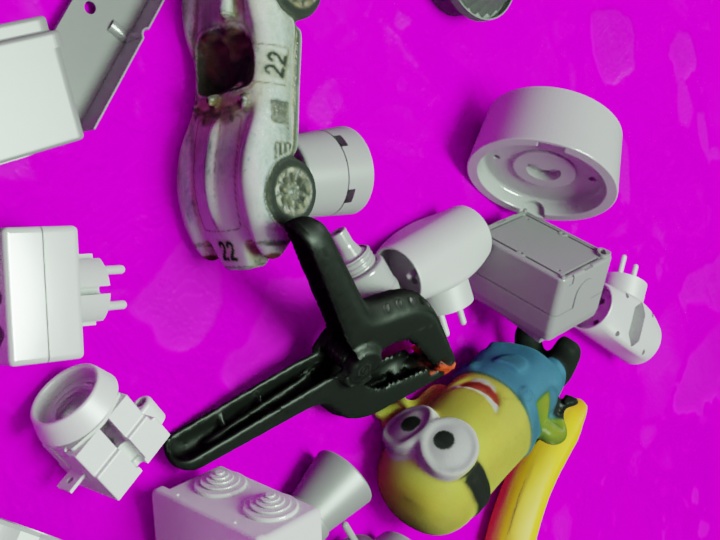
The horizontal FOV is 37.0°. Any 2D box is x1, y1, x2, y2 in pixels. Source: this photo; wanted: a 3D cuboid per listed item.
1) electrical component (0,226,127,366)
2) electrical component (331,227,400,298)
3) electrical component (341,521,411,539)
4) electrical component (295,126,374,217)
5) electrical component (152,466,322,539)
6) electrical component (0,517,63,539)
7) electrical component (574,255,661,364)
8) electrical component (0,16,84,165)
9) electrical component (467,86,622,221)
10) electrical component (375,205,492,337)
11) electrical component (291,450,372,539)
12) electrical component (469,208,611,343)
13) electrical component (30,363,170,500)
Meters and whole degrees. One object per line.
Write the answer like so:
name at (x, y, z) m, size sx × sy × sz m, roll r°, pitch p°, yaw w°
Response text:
electrical component at (-0.152, 0.011, 0.544) m, size 0.077 × 0.047 × 0.065 m, roll -4°, pitch 92°, yaw -43°
electrical component at (0.000, 0.000, 0.694) m, size 0.035 × 0.035 × 0.061 m, roll -46°, pitch 116°, yaw -33°
electrical component at (0.001, 0.196, 0.685) m, size 0.077 × 0.044 × 0.079 m, roll -44°, pitch 118°, yaw -33°
electrical component at (-0.027, -0.058, 0.657) m, size 0.047 × 0.055 × 0.055 m, roll -12°, pitch 97°, yaw -39°
electrical component at (-0.065, 0.163, 0.588) m, size 0.048 × 0.100 × 0.099 m, roll -18°, pitch 113°, yaw -45°
electrical component at (-0.167, 0.166, 0.526) m, size 0.138 × 0.052 × 0.073 m, roll 34°, pitch 68°, yaw -37°
electrical component at (0.213, 0.027, 0.884) m, size 0.077 × 0.043 × 0.079 m, roll 32°, pitch 69°, yaw -38°
electrical component at (-0.196, -0.067, 0.463) m, size 0.109 × 0.109 × 0.056 m, roll -26°, pitch 111°, yaw -40°
electrical component at (0.136, -0.088, 0.774) m, size 0.108 × 0.108 × 0.060 m, roll 36°, pitch 60°, yaw -37°
electrical component at (0.055, 0.006, 0.738) m, size 0.077 × 0.043 × 0.079 m, roll -30°, pitch 110°, yaw -39°
electrical component at (-0.030, 0.148, 0.661) m, size 0.065 × 0.044 × 0.044 m, roll -43°, pitch 118°, yaw -29°
electrical component at (0.121, 0.002, 0.775) m, size 0.062 × 0.096 × 0.061 m, roll -23°, pitch 132°, yaw -40°
electrical component at (-0.138, 0.082, 0.559) m, size 0.066 × 0.048 × 0.055 m, roll -53°, pitch 130°, yaw -29°
